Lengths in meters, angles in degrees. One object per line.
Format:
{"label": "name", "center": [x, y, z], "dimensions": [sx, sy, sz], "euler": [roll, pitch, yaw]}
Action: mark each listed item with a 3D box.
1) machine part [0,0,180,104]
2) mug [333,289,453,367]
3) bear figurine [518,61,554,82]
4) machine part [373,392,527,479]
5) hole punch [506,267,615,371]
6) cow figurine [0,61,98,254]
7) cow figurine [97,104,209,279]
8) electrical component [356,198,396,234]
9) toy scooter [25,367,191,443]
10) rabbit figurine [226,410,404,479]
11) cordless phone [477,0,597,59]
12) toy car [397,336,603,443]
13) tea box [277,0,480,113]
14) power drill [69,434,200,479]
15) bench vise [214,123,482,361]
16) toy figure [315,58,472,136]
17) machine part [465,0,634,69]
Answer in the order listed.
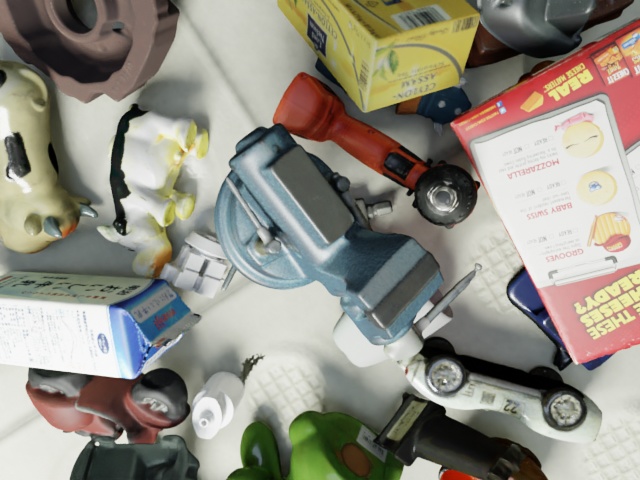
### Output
{"label": "machine part", "center": [-0.219, -0.220, 0.502], "dimensions": [0.180, 0.056, 0.179], "euler": [9, 123, 15]}
{"label": "mug", "center": [0.057, 0.068, 0.535], "dimensions": [0.109, 0.081, 0.107], "euler": [45, 104, -4]}
{"label": "bear figurine", "center": [0.259, -0.076, 0.483], "dimensions": [0.196, 0.120, 0.131], "euler": [21, 102, 3]}
{"label": "machine part", "center": [0.122, 0.192, 0.515], "dimensions": [0.139, 0.084, 0.039], "euler": [6, 125, 43]}
{"label": "hole punch", "center": [0.263, 0.058, 0.515], "dimensions": [0.116, 0.092, 0.142], "euler": [41, 94, -5]}
{"label": "cow figurine", "center": [-0.298, -0.077, 0.537], "dimensions": [0.127, 0.085, 0.194], "euler": [12, 115, 15]}
{"label": "cow figurine", "center": [-0.180, -0.049, 0.544], "dimensions": [0.098, 0.068, 0.167], "euler": [17, 95, 8]}
{"label": "electrical component", "center": [0.032, -0.009, 0.555], "dimensions": [0.094, 0.021, 0.063], "euler": [-12, 96, 4]}
{"label": "toy scooter", "center": [-0.221, 0.187, 0.573], "dimensions": [0.184, 0.075, 0.135], "euler": [8, 120, 13]}
{"label": "rabbit figurine", "center": [-0.021, 0.263, 0.548], "dimensions": [0.159, 0.121, 0.170], "euler": [35, 113, -7]}
{"label": "cordless phone", "center": [0.135, -0.236, 0.417], "dimensions": [0.184, 0.088, 0.146], "euler": [22, 99, 13]}
{"label": "toy car", "center": [0.175, 0.147, 0.537], "dimensions": [0.202, 0.073, 0.056], "euler": [15, 97, 3]}
{"label": "tea box", "center": [0.040, -0.193, 0.451], "dimensions": [0.098, 0.068, 0.170], "euler": [-19, 56, -17]}
{"label": "power drill", "center": [-0.188, 0.287, 0.545], "dimensions": [0.232, 0.086, 0.207], "euler": [-1, 124, -2]}
{"label": "bench vise", "center": [-0.007, 0.007, 0.469], "dimensions": [0.223, 0.241, 0.129], "euler": [41, 73, -19]}
{"label": "toy figure", "center": [0.073, -0.157, 0.517], "dimensions": [0.154, 0.064, 0.058], "euler": [23, 59, -3]}
{"label": "machine part", "center": [0.173, -0.272, 0.481], "dimensions": [0.202, 0.087, 0.200], "euler": [-18, 96, 5]}
